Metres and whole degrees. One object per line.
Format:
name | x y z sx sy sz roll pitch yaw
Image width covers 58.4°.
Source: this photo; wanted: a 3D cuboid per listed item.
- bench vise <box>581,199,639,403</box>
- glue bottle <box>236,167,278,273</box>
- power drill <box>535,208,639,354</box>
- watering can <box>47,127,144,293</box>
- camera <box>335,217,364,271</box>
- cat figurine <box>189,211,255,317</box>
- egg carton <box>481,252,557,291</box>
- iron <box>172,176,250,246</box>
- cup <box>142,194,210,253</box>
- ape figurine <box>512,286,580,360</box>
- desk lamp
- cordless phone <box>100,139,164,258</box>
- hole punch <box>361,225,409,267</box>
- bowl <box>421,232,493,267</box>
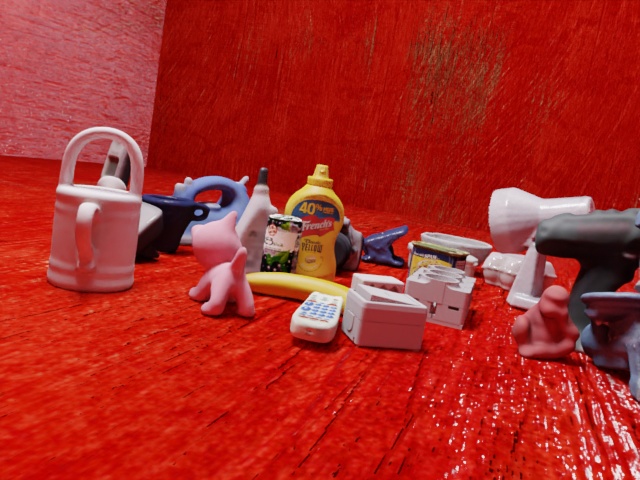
bench vise | 0.389 0.065 0.640 0.122 0.220 0.207 6 8 -21
glue bottle | -0.099 -0.028 0.902 0.078 0.173 0.037 5 9 -29
power drill | 0.405 0.055 0.782 0.229 0.208 0.076 12 8 18
watering can | -0.275 -0.043 0.710 0.101 0.194 0.172 4 9 -34
camera | 0.010 0.004 1.079 0.143 0.101 0.137 10 8 5
cat figurine | -0.120 0.023 0.708 0.067 0.118 0.127 5 9 -30
egg carton | 0.425 0.070 1.226 0.151 0.069 0.107 5 9 -32
iron | -0.229 -0.066 1.144 0.118 0.141 0.259 14 9 32
cup | -0.254 -0.026 0.994 0.118 0.095 0.091 6 8 -26
ape figurine | 0.288 0.102 0.723 0.077 0.092 0.076 14 9 30
desk lamp | 0.395 0.018 1.023 0.202 0.213 0.118 15 9 35
cordless phone | -0.306 -0.068 0.899 0.147 0.185 0.094 15 9 36
hole punch | 0.143 0.006 1.268 0.101 0.091 0.109 11 8 9
bowl | 0.313 0.033 1.339 0.167 0.075 0.167 9 7 -1
